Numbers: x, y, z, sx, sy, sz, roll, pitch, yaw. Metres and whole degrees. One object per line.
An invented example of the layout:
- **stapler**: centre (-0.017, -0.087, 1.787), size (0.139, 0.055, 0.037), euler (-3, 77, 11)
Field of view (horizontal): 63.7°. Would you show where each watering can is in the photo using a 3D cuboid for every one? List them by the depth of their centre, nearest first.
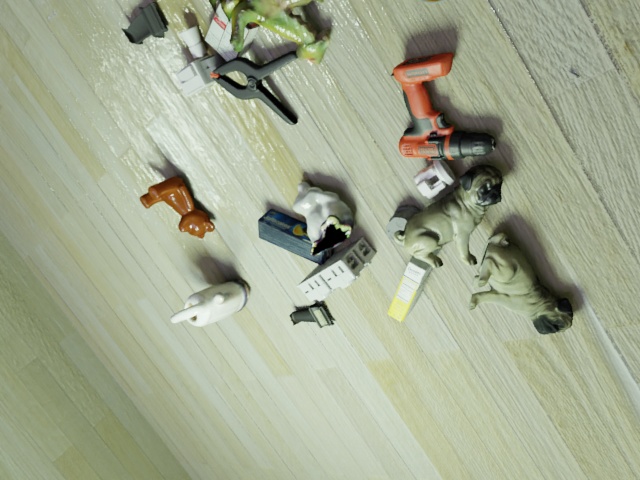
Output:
- **watering can**: centre (-0.300, 0.183, 1.513), size (0.226, 0.104, 0.343), euler (-19, -5, -44)

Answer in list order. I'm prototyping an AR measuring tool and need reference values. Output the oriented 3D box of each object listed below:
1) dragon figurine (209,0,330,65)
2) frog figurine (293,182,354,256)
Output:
- **dragon figurine**: centre (-0.097, -0.493, 0.923), size (0.242, 0.402, 0.125), euler (-16, 34, 12)
- **frog figurine**: centre (0.004, -0.060, 1.197), size (0.123, 0.134, 0.163), euler (-11, 48, -18)
